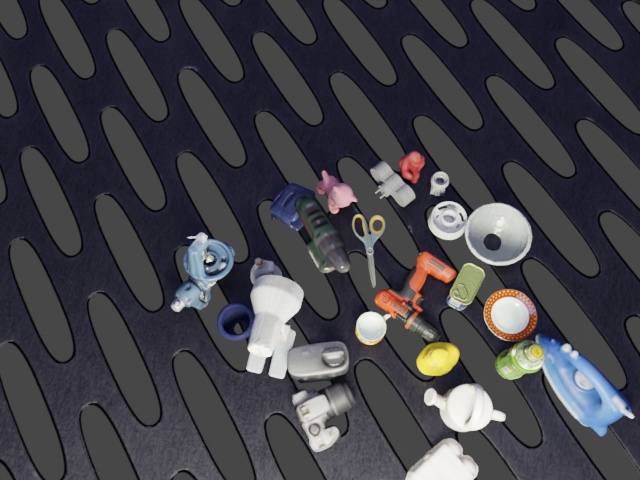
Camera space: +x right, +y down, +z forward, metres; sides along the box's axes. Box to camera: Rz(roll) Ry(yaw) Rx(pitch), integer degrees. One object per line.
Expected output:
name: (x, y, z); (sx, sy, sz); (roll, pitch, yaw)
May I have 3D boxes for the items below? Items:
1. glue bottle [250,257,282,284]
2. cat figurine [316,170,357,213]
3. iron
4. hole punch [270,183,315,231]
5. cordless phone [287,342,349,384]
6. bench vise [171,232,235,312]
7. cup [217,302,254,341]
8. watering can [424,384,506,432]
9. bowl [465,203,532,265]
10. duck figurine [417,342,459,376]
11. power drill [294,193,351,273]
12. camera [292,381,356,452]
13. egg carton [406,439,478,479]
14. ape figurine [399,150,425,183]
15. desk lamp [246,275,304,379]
glue bottle: (-0.138, 0.073, 1.398); (0.078, 0.173, 0.037); (-7, 70, 0)
cat figurine: (0.042, -0.128, 1.491); (0.067, 0.118, 0.127); (-32, 72, -9)
iron: (0.598, 0.310, 1.302); (0.119, 0.141, 0.258); (-35, 73, -9)
hole punch: (-0.073, -0.092, 1.498); (0.101, 0.091, 0.109); (33, 75, 13)
cordless phone: (-0.006, 0.272, 1.317); (0.147, 0.185, 0.094); (-10, 70, -1)
bench vise: (-0.283, 0.077, 1.378); (0.121, 0.220, 0.207); (12, 72, 7)
cup: (-0.185, 0.202, 1.396); (0.118, 0.095, 0.091); (-18, 71, -4)
watering can: (0.320, 0.370, 1.264); (0.173, 0.194, 0.101); (-8, 70, 0)
bowl: (0.445, -0.005, 1.455); (0.167, 0.075, 0.167); (-1, 71, 2)
duck figurine: (0.283, 0.277, 1.356); (0.104, 0.086, 0.077); (-21, 71, -5)
power drill: (0.013, 0.005, 1.398); (0.075, 0.208, 0.229); (-28, 72, -7)
camera: (0.018, 0.394, 1.317); (0.137, 0.101, 0.143); (-25, 71, -6)
egg carton: (0.271, 0.523, 1.278); (0.150, 0.069, 0.107); (-40, 74, -11)
ape figurine: (0.247, -0.205, 1.524); (0.078, 0.092, 0.076); (-32, 72, -8)
desk lamp: (-0.111, 0.203, 1.330); (0.118, 0.213, 0.203); (11, 71, 6)
